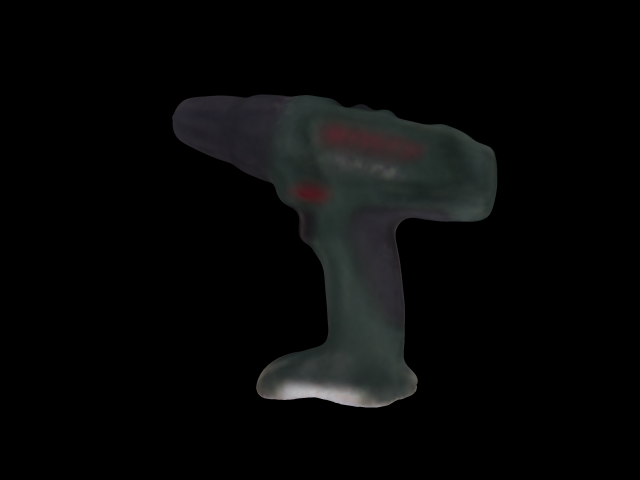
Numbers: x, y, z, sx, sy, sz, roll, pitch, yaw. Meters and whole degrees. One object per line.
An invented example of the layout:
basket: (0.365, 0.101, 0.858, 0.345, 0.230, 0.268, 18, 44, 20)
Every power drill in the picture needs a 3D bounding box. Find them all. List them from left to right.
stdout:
power drill: (0.004, 0.001, 0.400, 0.229, 0.208, 0.076, 1, 4, 11)
